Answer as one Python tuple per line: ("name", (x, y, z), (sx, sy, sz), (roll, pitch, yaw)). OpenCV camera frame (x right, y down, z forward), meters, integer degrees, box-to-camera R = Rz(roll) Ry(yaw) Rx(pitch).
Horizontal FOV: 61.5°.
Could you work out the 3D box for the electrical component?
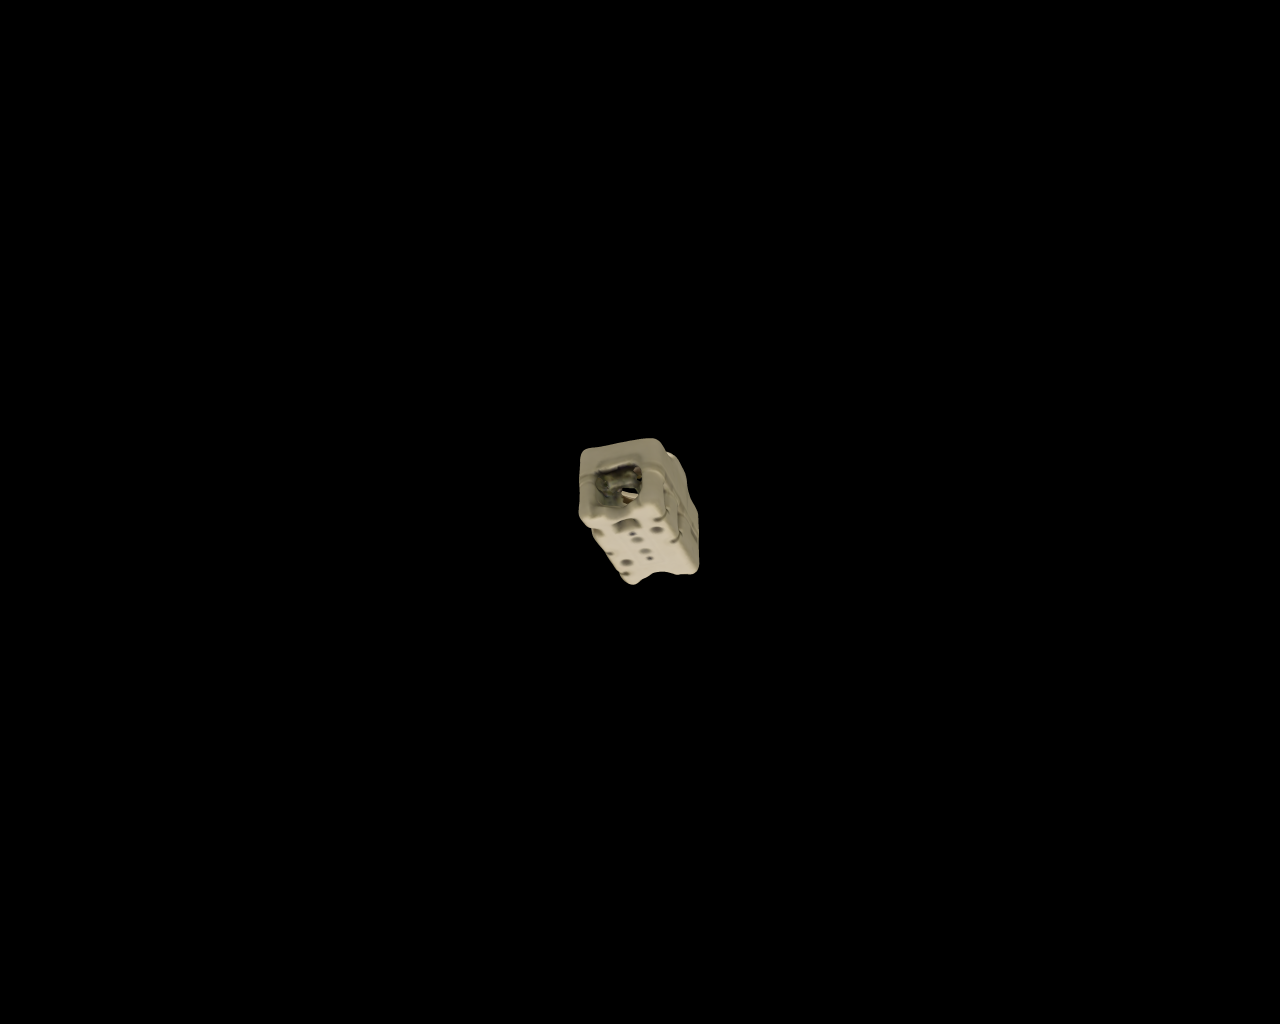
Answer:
("electrical component", (0.001, -0.003, 0.650), (0.050, 0.056, 0.089), (-10, -34, 15))
